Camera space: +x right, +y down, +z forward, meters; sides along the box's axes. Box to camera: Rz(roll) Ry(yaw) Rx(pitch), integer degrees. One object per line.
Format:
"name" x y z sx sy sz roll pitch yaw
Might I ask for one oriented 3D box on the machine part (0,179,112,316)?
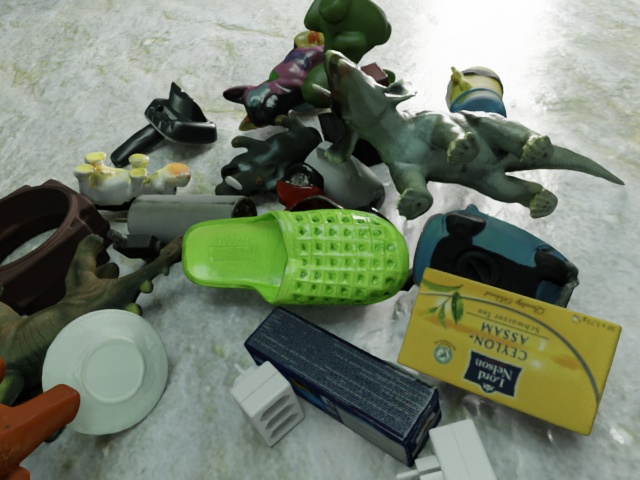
"machine part" -0.428 0.008 0.788 0.201 0.087 0.201 25 56 36

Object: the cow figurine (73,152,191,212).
"cow figurine" -0.287 -0.080 0.841 0.167 0.098 0.068 4 38 -5

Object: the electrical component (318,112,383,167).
"electrical component" 0.061 -0.169 0.837 0.115 0.058 0.134 -16 44 -2

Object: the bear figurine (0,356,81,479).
"bear figurine" -0.319 0.225 0.489 0.120 0.195 0.132 21 18 1

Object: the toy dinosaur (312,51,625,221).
"toy dinosaur" 0.167 -0.115 0.656 0.405 0.131 0.192 6 35 -28

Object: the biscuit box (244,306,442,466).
"biscuit box" 0.018 0.137 0.535 0.203 0.059 0.063 23 58 34

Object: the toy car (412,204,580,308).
"toy car" 0.189 0.021 0.575 0.162 0.109 0.103 19 30 22

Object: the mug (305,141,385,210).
"mug" 0.035 -0.082 0.726 0.107 0.109 0.081 34 62 26

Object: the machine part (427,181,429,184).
"machine part" 0.140 -0.128 0.766 0.039 0.084 0.139 -18 22 47

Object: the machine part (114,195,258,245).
"machine part" -0.177 -0.025 0.751 0.243 0.079 0.079 1 46 19

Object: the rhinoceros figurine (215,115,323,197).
"rhinoceros figurine" -0.081 -0.112 0.819 0.190 0.073 0.112 -37 58 -23

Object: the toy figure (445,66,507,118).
"toy figure" 0.234 -0.193 0.792 0.089 0.082 0.180 7 38 -2

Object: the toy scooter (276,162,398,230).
"toy scooter" -0.001 -0.002 0.665 0.184 0.075 0.135 36 85 20

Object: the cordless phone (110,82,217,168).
"cordless phone" -0.289 -0.182 0.958 0.184 0.088 0.147 -40 47 -7

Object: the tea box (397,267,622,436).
"tea box" 0.169 0.095 0.491 0.170 0.068 0.098 15 87 25

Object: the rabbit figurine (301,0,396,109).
"rabbit figurine" 0.033 -0.281 0.841 0.121 0.159 0.170 26 94 57

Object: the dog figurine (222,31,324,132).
"dog figurine" -0.062 -0.277 0.952 0.219 0.108 0.192 -23 44 -3

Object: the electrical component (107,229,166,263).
"electrical component" -0.240 0.009 0.724 0.063 0.094 0.021 -1 66 19

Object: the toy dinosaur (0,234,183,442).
"toy dinosaur" -0.353 0.137 0.623 0.471 0.104 0.199 -33 49 -8
